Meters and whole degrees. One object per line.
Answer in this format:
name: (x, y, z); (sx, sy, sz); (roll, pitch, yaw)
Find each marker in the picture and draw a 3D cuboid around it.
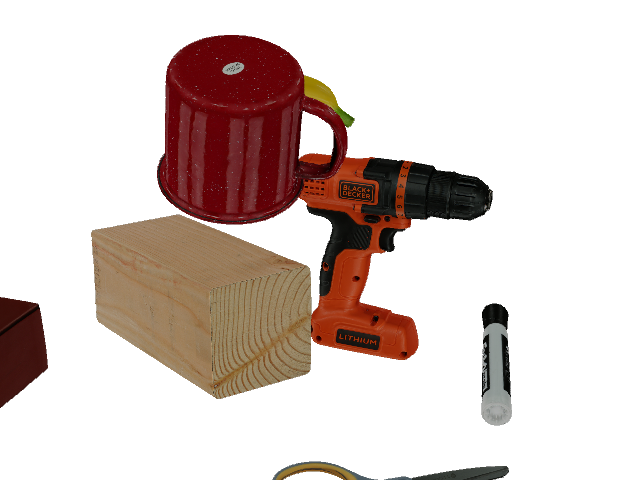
marker: (0.118, 0.079, 0.717); (0.020, 0.020, 0.121); (0, 29, 9)

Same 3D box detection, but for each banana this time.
banana: (-0.053, -0.140, 1.095); (0.197, 0.037, 0.070); (-12, 52, -37)

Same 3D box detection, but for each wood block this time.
wood block: (-0.103, 0.047, 0.879); (0.090, 0.090, 0.206); (-12, 19, -34)

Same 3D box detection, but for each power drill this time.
power drill: (0.062, 0.014, 1.000); (0.185, 0.188, 0.057); (9, 20, 17)

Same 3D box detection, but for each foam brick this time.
foam brick: (-0.229, 0.078, 0.717); (0.053, 0.051, 0.078); (8, 28, 24)

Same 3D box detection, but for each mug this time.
mug: (-0.041, -0.067, 0.644); (0.117, 0.081, 0.093); (13, 43, 6)

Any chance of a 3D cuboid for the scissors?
scissors: (0.060, 0.216, 0.853); (0.201, 0.096, 0.016); (5, -45, -6)
